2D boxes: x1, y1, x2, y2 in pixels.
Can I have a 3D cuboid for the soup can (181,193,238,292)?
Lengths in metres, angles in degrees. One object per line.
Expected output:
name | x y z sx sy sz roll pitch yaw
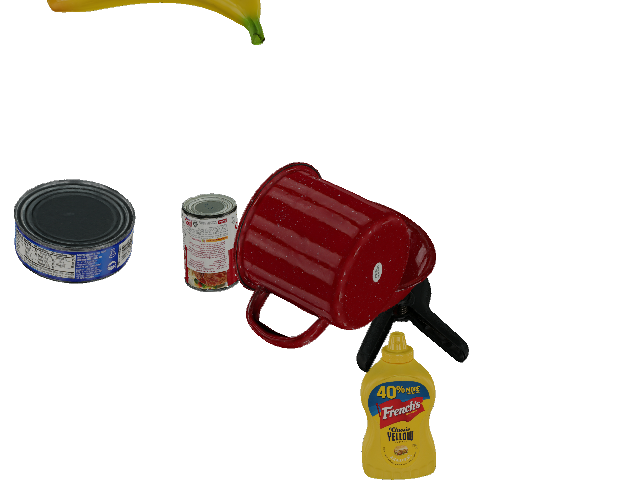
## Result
soup can | -0.134 0.002 1.296 0.068 0.102 0.068 0 26 0

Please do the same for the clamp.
clamp | 0.099 0.077 1.184 0.120 0.171 0.039 5 -43 -5

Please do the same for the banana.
banana | -0.130 -0.208 0.893 0.198 0.069 0.037 11 -41 16

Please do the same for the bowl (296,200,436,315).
bowl | 0.016 0.022 0.925 0.162 0.055 0.162 7 31 -4

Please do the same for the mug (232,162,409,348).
mug | -0.003 0.016 0.689 0.082 0.117 0.093 26 -13 30

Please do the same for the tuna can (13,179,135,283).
tuna can | -0.179 -0.007 0.777 0.086 0.034 0.086 8 36 -6

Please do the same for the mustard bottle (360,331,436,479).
mustard bottle | 0.100 0.211 1.378 0.096 0.192 0.058 -2 14 -1
